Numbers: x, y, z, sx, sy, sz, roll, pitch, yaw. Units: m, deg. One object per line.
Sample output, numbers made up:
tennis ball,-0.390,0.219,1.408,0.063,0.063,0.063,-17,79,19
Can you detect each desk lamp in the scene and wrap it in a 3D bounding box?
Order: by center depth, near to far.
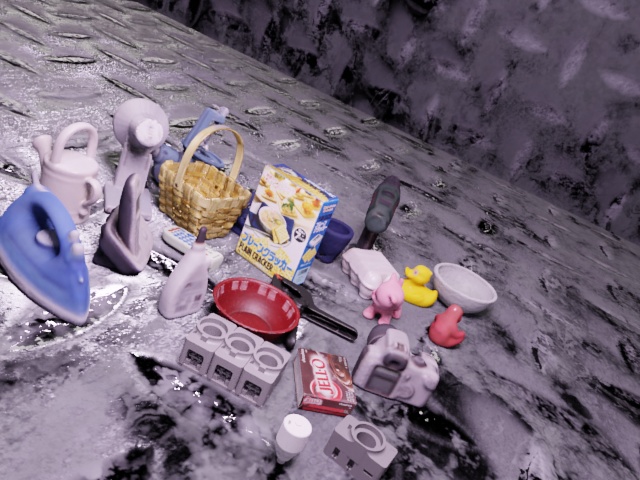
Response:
desk lamp,-0.392,-0.185,1.242,0.118,0.213,0.202,10,28,-27

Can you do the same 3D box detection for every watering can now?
watering can,-0.482,-0.138,1.091,0.173,0.194,0.101,22,24,-1

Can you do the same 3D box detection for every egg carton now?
egg carton,0.117,0.078,1.328,0.107,0.069,0.150,7,29,-31

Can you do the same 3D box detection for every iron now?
iron,-0.423,0.004,0.916,0.257,0.141,0.119,39,29,31

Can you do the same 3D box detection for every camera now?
camera,0.139,0.210,1.039,0.143,0.101,0.137,20,24,-6

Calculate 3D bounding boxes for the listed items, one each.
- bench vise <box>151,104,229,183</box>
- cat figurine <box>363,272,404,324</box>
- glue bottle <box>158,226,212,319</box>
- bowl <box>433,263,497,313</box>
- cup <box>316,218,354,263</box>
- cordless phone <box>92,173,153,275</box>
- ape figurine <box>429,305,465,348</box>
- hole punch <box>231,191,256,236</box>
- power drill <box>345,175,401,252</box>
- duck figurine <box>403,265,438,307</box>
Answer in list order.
bench vise,-0.305,-0.224,1.390,0.121,0.220,0.208,35,27,25
cat figurine,0.148,0.120,1.211,0.067,0.118,0.128,31,25,17
glue bottle,-0.216,0.052,0.962,0.037,0.173,0.078,38,28,31
bowl,0.345,0.131,1.413,0.167,0.075,0.167,19,25,-9
cup,0.012,0.005,1.353,0.118,0.095,0.091,6,29,-33
cordless phone,-0.338,-0.045,1.039,0.094,0.185,0.147,16,25,-15
ape figurine,0.278,0.180,1.232,0.076,0.092,0.077,4,30,-35
hole punch,-0.150,-0.055,1.338,0.108,0.091,0.101,34,26,22
power drill,0.135,-0.043,1.419,0.075,0.208,0.230,24,24,2
duck figurine,0.236,0.103,1.360,0.104,0.086,0.078,26,24,6
